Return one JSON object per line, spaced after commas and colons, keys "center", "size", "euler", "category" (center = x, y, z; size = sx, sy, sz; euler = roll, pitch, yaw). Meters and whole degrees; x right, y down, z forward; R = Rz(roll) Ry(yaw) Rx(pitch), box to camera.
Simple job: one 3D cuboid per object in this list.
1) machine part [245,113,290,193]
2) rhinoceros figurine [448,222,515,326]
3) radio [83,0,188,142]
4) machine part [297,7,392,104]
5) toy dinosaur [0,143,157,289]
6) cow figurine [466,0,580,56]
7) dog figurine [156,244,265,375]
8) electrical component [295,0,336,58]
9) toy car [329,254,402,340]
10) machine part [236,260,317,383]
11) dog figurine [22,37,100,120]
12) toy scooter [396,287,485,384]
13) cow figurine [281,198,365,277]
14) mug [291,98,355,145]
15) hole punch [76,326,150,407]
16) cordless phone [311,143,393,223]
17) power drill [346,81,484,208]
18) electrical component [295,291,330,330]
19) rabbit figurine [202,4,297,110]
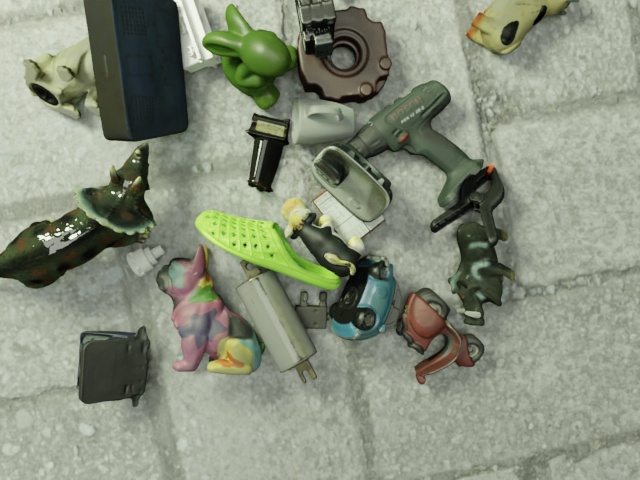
{"center": [-0.099, -0.155, 0.967], "size": [0.084, 0.039, 0.138], "euler": [8, 89, -13], "category": "machine part"}
{"center": [0.291, 0.062, 0.983], "size": [0.112, 0.073, 0.190], "euler": [-3, 92, -6], "category": "rhinoceros figurine"}
{"center": [-0.293, -0.281, 0.877], "size": [0.073, 0.131, 0.229], "euler": [10, 110, 34], "category": "radio"}
{"center": [0.041, -0.328, 0.962], "size": [0.179, 0.056, 0.179], "euler": [0, 90, -3], "category": "machine part"}
{"center": [-0.419, 0.003, 0.870], "size": [0.405, 0.192, 0.131], "euler": [-32, 92, -4], "category": "toy dinosaur"}
{"center": [0.373, -0.417, 0.971], "size": [0.127, 0.085, 0.195], "euler": [40, 86, 2], "category": "cow figurine"}
{"center": [-0.188, 0.117, 0.934], "size": [0.192, 0.108, 0.219], "euler": [3, 89, -4], "category": "dog figurine"}
{"center": [-0.009, -0.370, 0.876], "size": [0.058, 0.115, 0.134], "euler": [-11, 90, 2], "category": "electrical component"}
{"center": [0.093, 0.111, 0.964], "size": [0.103, 0.109, 0.161], "euler": [29, 77, -28], "category": "toy car"}
{"center": [-0.077, 0.141, 0.945], "size": [0.079, 0.079, 0.243], "euler": [-30, 86, -3], "category": "machine part"}
{"center": [-0.399, -0.315, 0.925], "size": [0.173, 0.121, 0.190], "euler": [12, 61, 18], "category": "dog figurine"}
{"center": [0.202, 0.185, 0.981], "size": [0.135, 0.075, 0.184], "euler": [-43, 99, -1], "category": "toy scooter"}
{"center": [-0.004, -0.002, 0.919], "size": [0.167, 0.098, 0.068], "euler": [37, 110, -3], "category": "cow figurine"}
{"center": [0.010, -0.212, 0.942], "size": [0.107, 0.109, 0.081], "euler": [-1, 77, -15], "category": "mug"}
{"center": [-0.366, 0.217, 0.941], "size": [0.116, 0.092, 0.142], "euler": [4, 89, -34], "category": "hole punch"}
{"center": [0.051, -0.091, 0.864], "size": [0.146, 0.184, 0.088], "euler": [43, 100, -2], "category": "cordless phone"}
{"center": [0.174, -0.155, 0.972], "size": [0.207, 0.086, 0.232], "euler": [45, 90, 3], "category": "power drill"}
{"center": [-0.014, 0.141, 0.988], "size": [0.063, 0.021, 0.094], "euler": [3, 91, -5], "category": "electrical component"}
{"center": [-0.102, -0.309, 0.880], "size": [0.159, 0.170, 0.121], "euler": [37, 86, -22], "category": "rabbit figurine"}
